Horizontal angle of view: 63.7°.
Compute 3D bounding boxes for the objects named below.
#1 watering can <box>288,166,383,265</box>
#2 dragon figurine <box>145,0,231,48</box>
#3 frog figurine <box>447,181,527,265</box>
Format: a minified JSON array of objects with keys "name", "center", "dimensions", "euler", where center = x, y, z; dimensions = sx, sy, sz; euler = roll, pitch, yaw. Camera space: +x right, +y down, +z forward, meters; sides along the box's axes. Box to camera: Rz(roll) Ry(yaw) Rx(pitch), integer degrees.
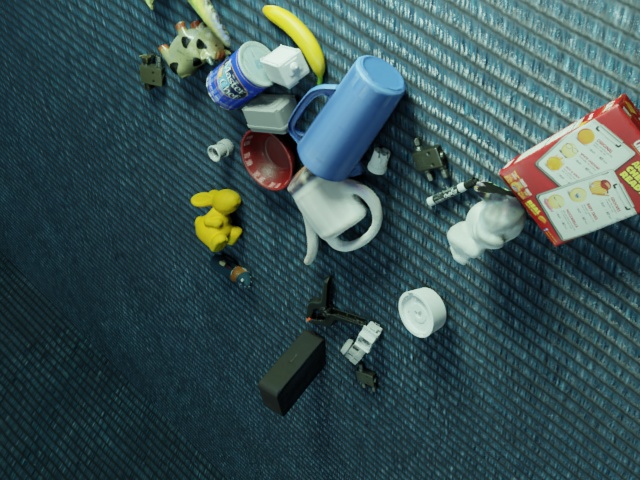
[{"name":"watering can","center":[0.004,-0.061,1.204],"dimensions":[0.106,0.224,0.343],"euler":[-37,4,-39]},{"name":"dragon figurine","center":[-0.331,-0.588,1.126],"dimensions":[0.123,0.407,0.242],"euler":[-26,13,-36]},{"name":"frog figurine","center":[0.301,-0.018,0.937],"dimensions":[0.123,0.157,0.139],"euler":[13,21,-1]}]
